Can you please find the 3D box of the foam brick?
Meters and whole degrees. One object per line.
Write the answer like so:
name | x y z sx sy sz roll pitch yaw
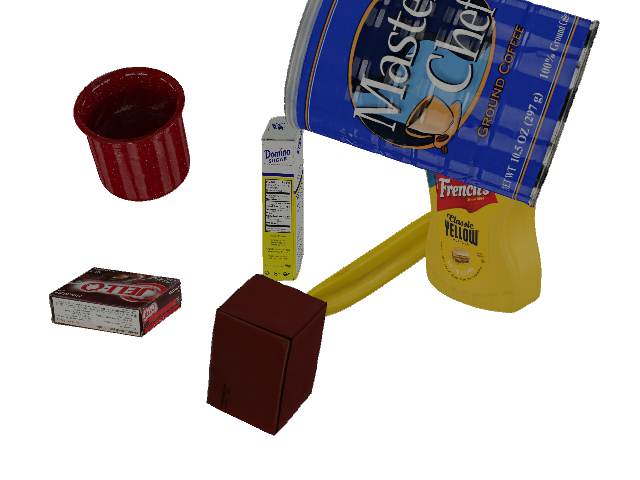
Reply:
foam brick | -0.034 0.070 0.667 0.053 0.078 0.051 22 35 18

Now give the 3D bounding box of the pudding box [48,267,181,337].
pudding box | -0.219 0.065 1.144 0.114 0.039 0.090 5 18 20

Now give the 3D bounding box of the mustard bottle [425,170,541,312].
mustard bottle | 0.123 -0.045 0.815 0.058 0.192 0.096 -23 31 -36

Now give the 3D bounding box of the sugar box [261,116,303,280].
sugar box | -0.044 -0.050 1.255 0.048 0.176 0.093 0 23 5

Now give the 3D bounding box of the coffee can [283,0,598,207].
coffee can | 0.064 -0.088 0.570 0.140 0.103 0.102 19 3 9

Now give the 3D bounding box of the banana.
banana | 0.058 0.025 1.039 0.198 0.037 0.069 -33 0 -1

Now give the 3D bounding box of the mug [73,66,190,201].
mug | -0.161 -0.096 0.922 0.093 0.117 0.081 -19 -38 -11
